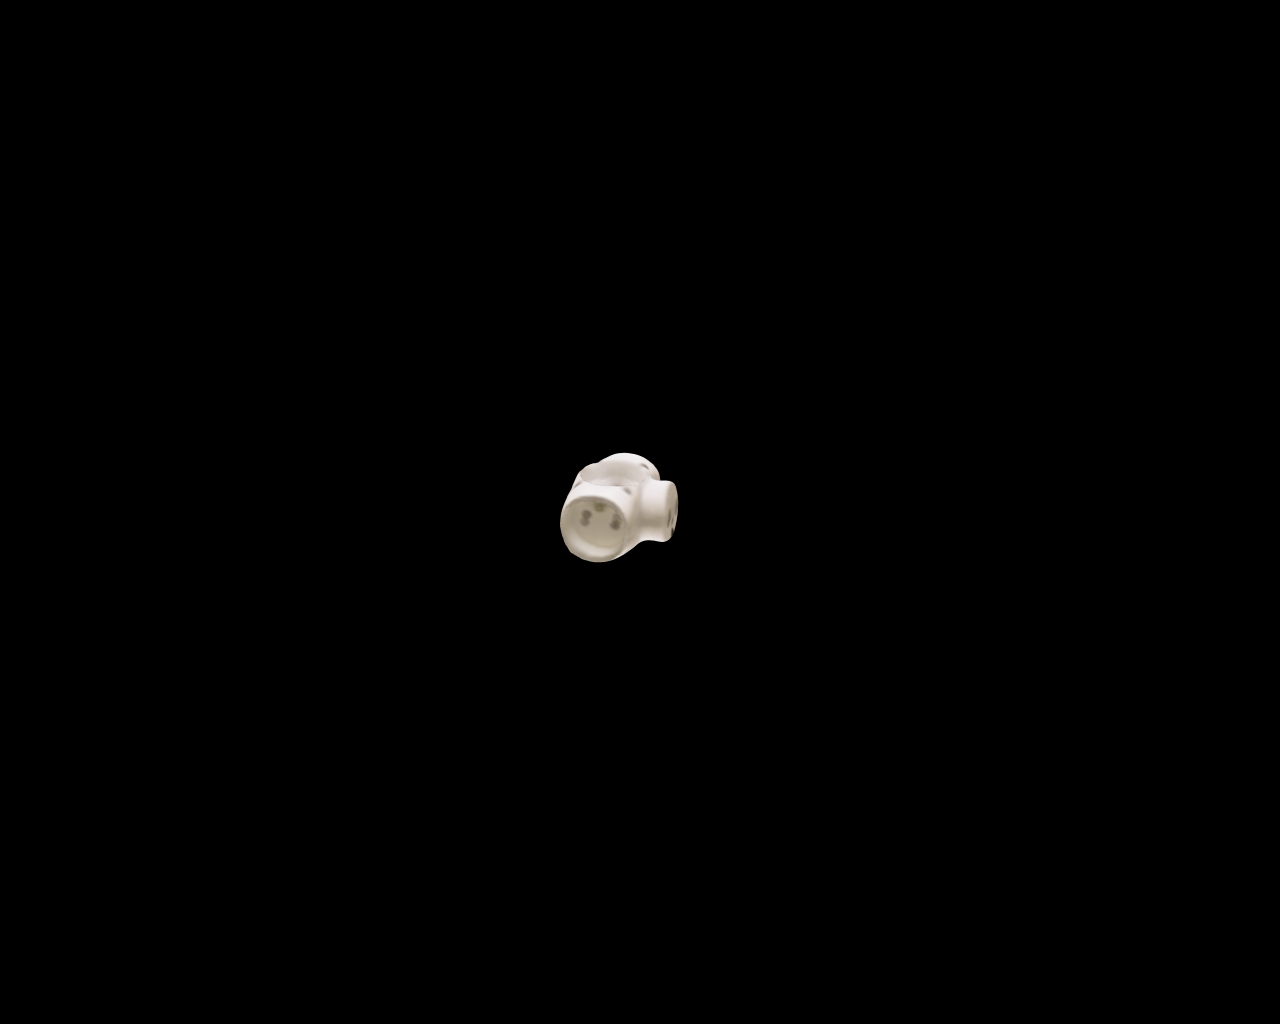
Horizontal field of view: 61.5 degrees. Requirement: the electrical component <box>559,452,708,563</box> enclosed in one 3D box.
[{"bbox_3d":[0.001,-0.003,0.650,0.079,0.044,0.077,6,23,14],"label":"electrical component"}]
